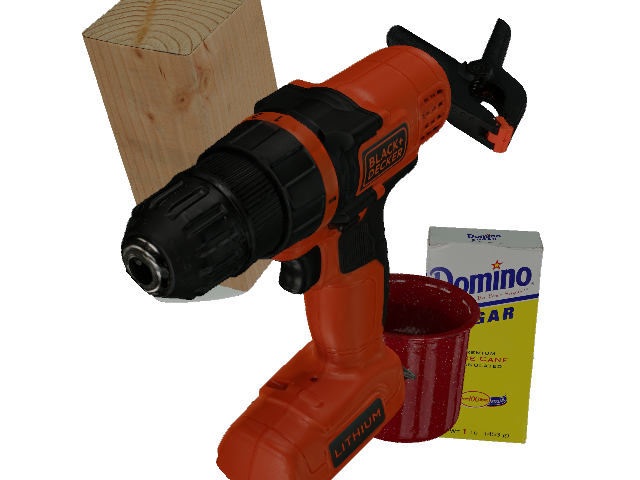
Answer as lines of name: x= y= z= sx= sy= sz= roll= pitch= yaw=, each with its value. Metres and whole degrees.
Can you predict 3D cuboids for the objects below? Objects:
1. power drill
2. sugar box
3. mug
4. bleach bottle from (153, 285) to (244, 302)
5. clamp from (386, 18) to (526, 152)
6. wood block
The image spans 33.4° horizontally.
power drill: x=-0.009 y=0.025 z=0.461 sx=0.057 sy=0.188 sz=0.184 roll=26 pitch=41 yaw=28
sugar box: x=0.131 y=0.079 z=0.885 sx=0.093 sy=0.176 sz=0.048 roll=2 pitch=21 yaw=6
mug: x=0.056 y=0.072 z=0.703 sx=0.093 sy=0.081 sz=0.117 roll=8 pitch=23 yaw=11
bleach bottle: x=-0.125 y=-0.036 z=1.062 sx=0.102 sy=0.068 sz=0.251 roll=-4 pitch=32 yaw=-9
clamp: x=0.125 y=-0.145 z=0.955 sx=0.120 sy=0.039 sz=0.171 roll=-4 pitch=44 yaw=-2
wood block: x=-0.085 y=-0.075 z=0.768 sx=0.090 sy=0.206 sz=0.090 roll=15 pitch=47 yaw=27
